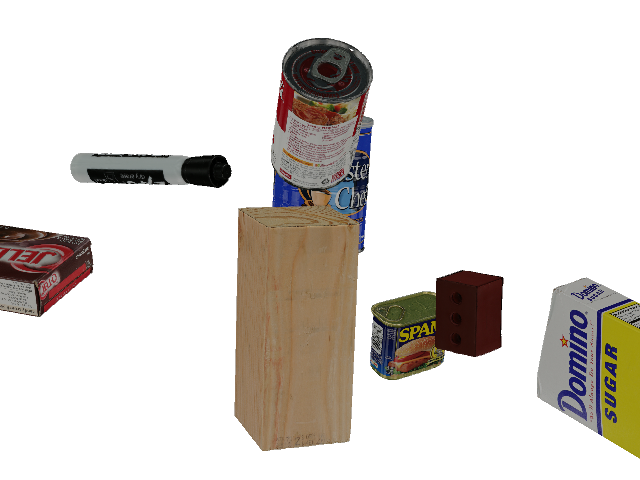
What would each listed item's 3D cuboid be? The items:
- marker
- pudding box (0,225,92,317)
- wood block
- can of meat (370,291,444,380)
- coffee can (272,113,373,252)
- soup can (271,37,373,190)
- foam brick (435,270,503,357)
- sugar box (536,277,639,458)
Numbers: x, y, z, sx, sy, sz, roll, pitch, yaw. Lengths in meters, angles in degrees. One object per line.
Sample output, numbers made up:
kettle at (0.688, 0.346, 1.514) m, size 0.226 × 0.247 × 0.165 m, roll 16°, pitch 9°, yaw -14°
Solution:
marker at (-0.102, -0.043, 0.639) m, size 0.121 × 0.020 × 0.020 m, roll 4°, pitch 2°, yaw 36°
pudding box at (-0.264, 0.023, 0.906) m, size 0.114 × 0.039 × 0.090 m, roll 6°, pitch 24°, yaw 17°
wood block at (-0.024, 0.078, 0.986) m, size 0.090 × 0.206 × 0.091 m, roll -2°, pitch 13°, yaw -20°
can of meat at (0.112, 0.120, 1.343) m, size 0.101 × 0.084 × 0.058 m, roll -12°, pitch 30°, yaw -28°
coffee can at (0.000, -0.062, 1.132) m, size 0.103 × 0.140 × 0.103 m, roll 3°, pitch 12°, yaw -1°
soup can at (-0.001, -0.096, 0.824) m, size 0.068 × 0.068 × 0.102 m, roll 0°, pitch -38°, yaw -9°
foam brick at (0.154, 0.075, 1.108) m, size 0.053 × 0.078 × 0.051 m, roll 10°, pitch 17°, yaw 40°
sugar box at (0.229, 0.102, 0.724) m, size 0.048 × 0.093 × 0.176 m, roll -15°, pitch 30°, yaw -38°
